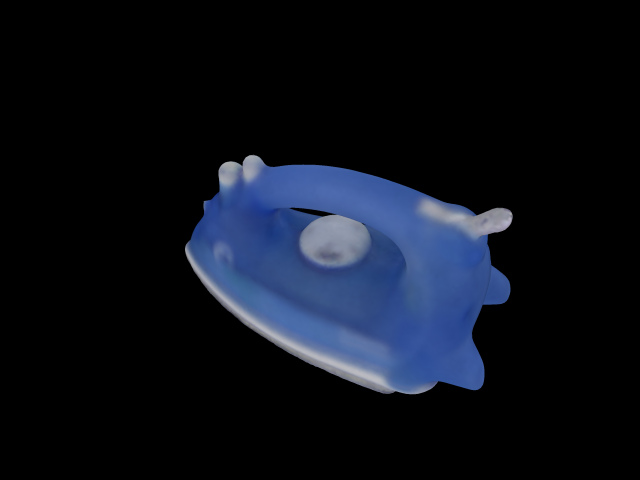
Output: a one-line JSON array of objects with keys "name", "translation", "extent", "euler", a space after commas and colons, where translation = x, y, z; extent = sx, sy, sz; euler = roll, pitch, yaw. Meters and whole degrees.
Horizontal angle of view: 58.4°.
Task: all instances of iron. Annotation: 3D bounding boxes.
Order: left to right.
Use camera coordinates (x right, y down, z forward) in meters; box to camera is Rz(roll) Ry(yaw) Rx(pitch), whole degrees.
[{"name": "iron", "translation": [0.004, 0.001, 0.400], "extent": [0.257, 0.141, 0.119], "euler": [17, 48, 17]}]
